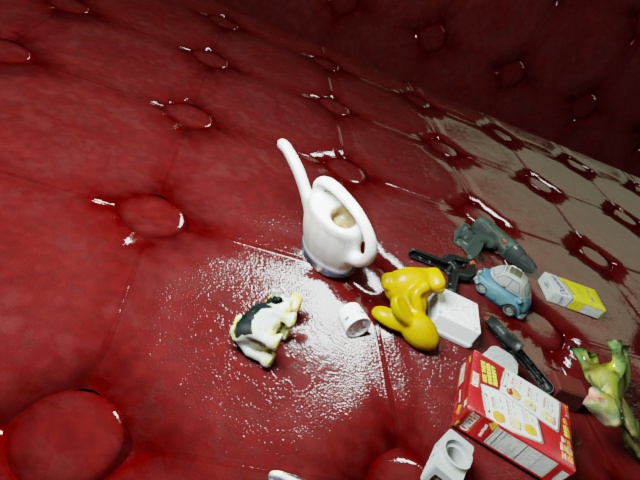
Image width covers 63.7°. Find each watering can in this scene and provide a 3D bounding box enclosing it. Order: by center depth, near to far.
[{"bbox_3d":[0.003,-0.057,1.138,0.105,0.219,0.353,-23,55,-29],"label":"watering can"}]

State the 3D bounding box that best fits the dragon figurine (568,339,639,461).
[{"bbox_3d":[0.658,0.357,1.137,0.406,0.121,0.248,27,50,-41],"label":"dragon figurine"}]

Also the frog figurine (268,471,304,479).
[{"bbox_3d":[-0.038,0.380,0.630,0.137,0.121,0.162,28,67,-14],"label":"frog figurine"}]
